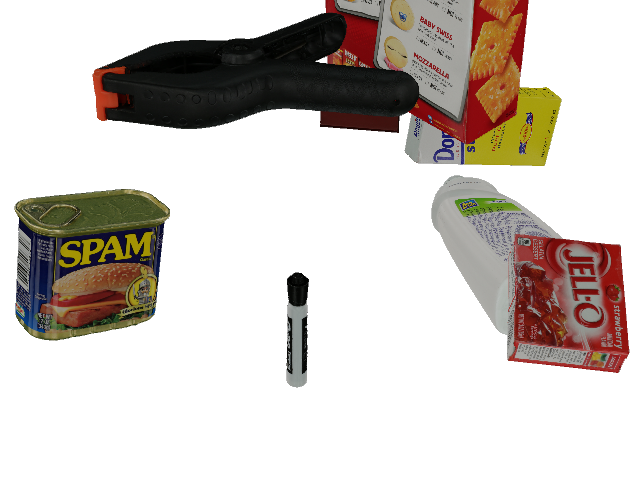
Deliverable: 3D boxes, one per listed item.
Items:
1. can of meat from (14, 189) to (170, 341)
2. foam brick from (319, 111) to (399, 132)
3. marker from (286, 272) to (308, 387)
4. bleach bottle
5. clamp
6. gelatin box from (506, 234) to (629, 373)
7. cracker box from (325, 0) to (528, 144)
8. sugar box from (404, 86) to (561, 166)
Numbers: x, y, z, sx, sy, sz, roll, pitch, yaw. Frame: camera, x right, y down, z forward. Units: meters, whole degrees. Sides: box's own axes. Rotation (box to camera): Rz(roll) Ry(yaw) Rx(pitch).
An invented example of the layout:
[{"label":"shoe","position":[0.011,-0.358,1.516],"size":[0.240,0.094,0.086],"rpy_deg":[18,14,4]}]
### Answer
[{"label":"can of meat","position":[-0.159,0.016,0.739],"size":[0.101,0.084,0.058],"rpy_deg":[-8,28,-36]},{"label":"foam brick","position":[0.039,-0.134,1.032],"size":[0.078,0.051,0.053],"rpy_deg":[5,13,2]},{"label":"marker","position":[-0.020,0.079,0.936],"size":[0.020,0.121,0.020],"rpy_deg":[1,35,-1]},{"label":"bleach bottle","position":[0.170,-0.001,0.996],"size":[0.102,0.068,0.251],"rpy_deg":[-3,26,-9]},{"label":"clamp","position":[-0.041,-0.097,0.600],"size":[0.171,0.039,0.120],"rpy_deg":[-3,25,-11]},{"label":"gelatin box","position":[0.162,0.040,0.705],"size":[0.073,0.089,0.030],"rpy_deg":[6,-37,3]},{"label":"cracker box","position":[0.080,-0.205,0.821],"size":[0.072,0.214,0.164],"rpy_deg":[-31,48,-30]},{"label":"sugar box","position":[0.196,-0.139,1.290],"size":[0.176,0.093,0.048],"rpy_deg":[-2,28,-20]}]
